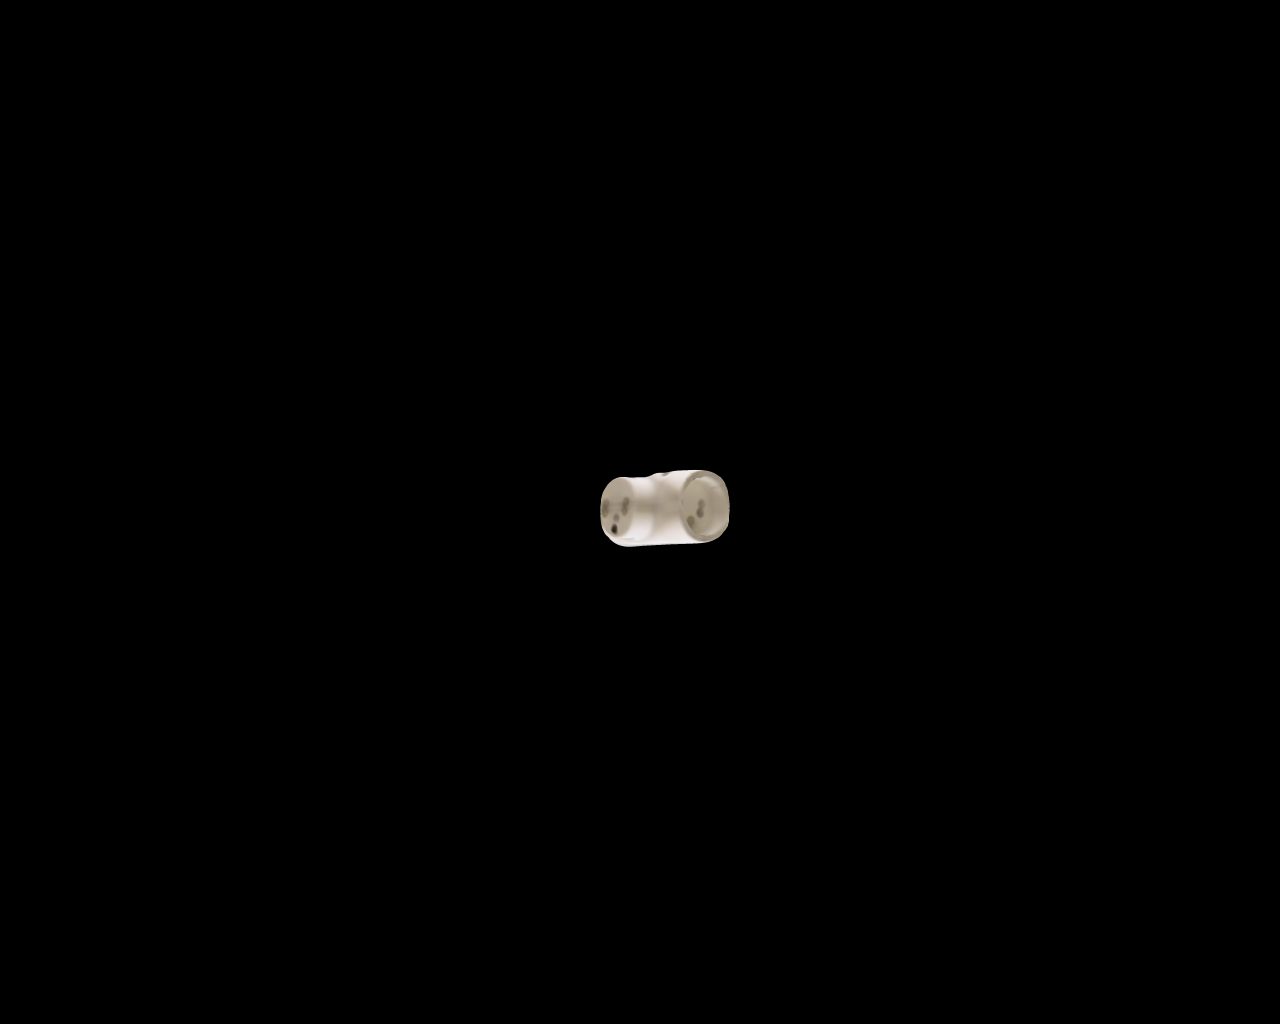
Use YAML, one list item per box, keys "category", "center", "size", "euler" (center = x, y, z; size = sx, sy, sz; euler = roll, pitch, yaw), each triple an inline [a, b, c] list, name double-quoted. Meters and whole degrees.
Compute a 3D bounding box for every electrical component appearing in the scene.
- category: "electrical component"
  center: [0.001, -0.003, 0.650]
  size: [0.079, 0.044, 0.077]
  euler: [4, -6, -39]
